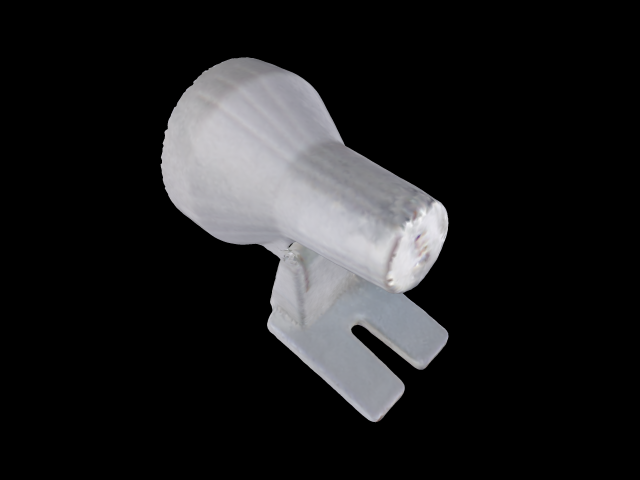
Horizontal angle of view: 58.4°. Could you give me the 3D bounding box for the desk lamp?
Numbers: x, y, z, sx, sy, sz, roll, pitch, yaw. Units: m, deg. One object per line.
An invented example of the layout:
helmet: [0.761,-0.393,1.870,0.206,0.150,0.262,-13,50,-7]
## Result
desk lamp: [0.004,0.001,0.400,0.203,0.213,0.118,38,69,19]
